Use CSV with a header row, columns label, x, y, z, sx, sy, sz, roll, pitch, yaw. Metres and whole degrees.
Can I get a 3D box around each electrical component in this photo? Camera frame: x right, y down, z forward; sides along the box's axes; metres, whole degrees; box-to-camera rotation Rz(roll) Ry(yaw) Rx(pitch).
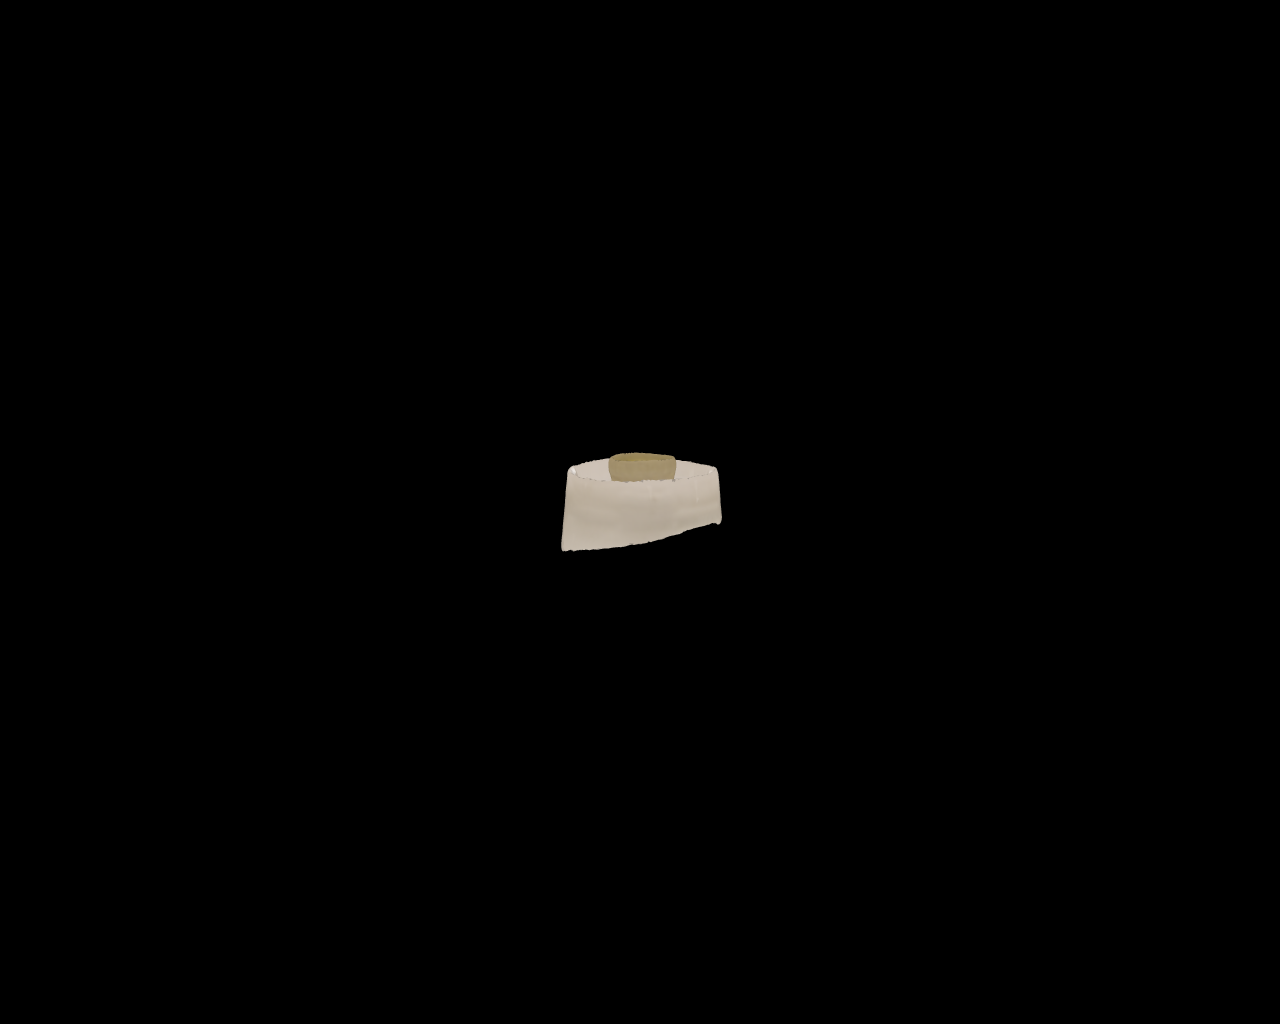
label,x,y,z,sx,sy,sz,roll,pitch,yaw
electrical component,0.001,-0.003,0.650,0.099,0.064,0.099,0,12,0
